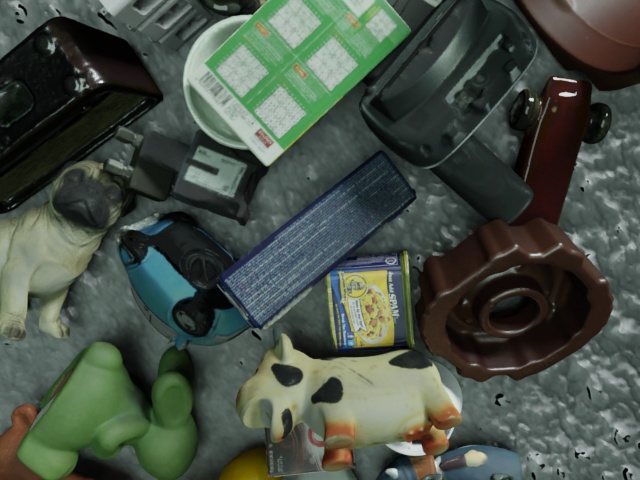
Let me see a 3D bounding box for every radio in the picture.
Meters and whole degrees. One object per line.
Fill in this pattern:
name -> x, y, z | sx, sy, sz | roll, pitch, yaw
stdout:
radio -> -0.279, -0.109, 0.519 | 0.229, 0.131, 0.073 | -34, 93, 9

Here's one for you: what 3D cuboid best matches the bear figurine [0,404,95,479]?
bear figurine -> -0.297, 0.288, 0.586 | 0.195, 0.132, 0.120 | 45, 114, -10

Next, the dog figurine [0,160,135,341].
dog figurine -> -0.305, -0.010, 0.565 | 0.172, 0.121, 0.190 | 23, 85, -1

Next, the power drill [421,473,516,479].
power drill -> 0.172, 0.325, 0.554 | 0.232, 0.086, 0.207 | -4, 132, 12

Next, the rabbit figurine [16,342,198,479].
rabbit figurine -> -0.200, 0.187, 0.586 | 0.170, 0.121, 0.159 | 38, 93, -20

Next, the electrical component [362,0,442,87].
electrical component -> 0.101, -0.170, 0.518 | 0.115, 0.058, 0.134 | 33, 100, 1

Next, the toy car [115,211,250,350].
toy car -> -0.141, 0.052, 0.552 | 0.162, 0.109, 0.103 | 39, 124, 6

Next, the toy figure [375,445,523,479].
toy figure -> 0.137, 0.255, 0.582 | 0.155, 0.058, 0.064 | -5, 93, 10

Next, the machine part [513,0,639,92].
machine part -> 0.230, -0.228, 0.425 | 0.087, 0.201, 0.201 | -38, 94, 5

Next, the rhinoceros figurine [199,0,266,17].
rhinoceros figurine -> -0.053, -0.294, 0.484 | 0.073, 0.112, 0.190 | 38, 107, 0

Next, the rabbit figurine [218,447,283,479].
rabbit figurine -> -0.112, 0.295, 0.574 | 0.173, 0.162, 0.122 | -44, 81, -8

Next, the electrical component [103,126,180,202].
electrical component -> -0.173, -0.075, 0.555 | 0.094, 0.021, 0.063 | 23, 74, -37

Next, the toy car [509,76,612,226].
toy car -> 0.215, -0.055, 0.529 | 0.089, 0.053, 0.202 | 9, 104, -1

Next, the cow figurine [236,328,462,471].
cow figurine -> 0.018, 0.143, 0.508 | 0.195, 0.127, 0.085 | -6, 130, -6

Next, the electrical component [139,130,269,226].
electrical component -> -0.119, -0.069, 0.546 | 0.119, 0.047, 0.075 | 18, 81, 1

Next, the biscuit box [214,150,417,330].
biscuit box -> -0.001, -0.002, 0.510 | 0.203, 0.059, 0.063 | -39, 93, -17

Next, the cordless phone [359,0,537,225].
cordless phone -> 0.142, -0.107, 0.466 | 0.184, 0.089, 0.146 | 39, 99, -13

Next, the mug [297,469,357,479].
mug -> 0.001, 0.293, 0.590 | 0.110, 0.080, 0.107 | -14, 81, 11

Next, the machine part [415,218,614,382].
machine part -> 0.180, 0.060, 0.515 | 0.179, 0.056, 0.179 | -1, 126, -2
